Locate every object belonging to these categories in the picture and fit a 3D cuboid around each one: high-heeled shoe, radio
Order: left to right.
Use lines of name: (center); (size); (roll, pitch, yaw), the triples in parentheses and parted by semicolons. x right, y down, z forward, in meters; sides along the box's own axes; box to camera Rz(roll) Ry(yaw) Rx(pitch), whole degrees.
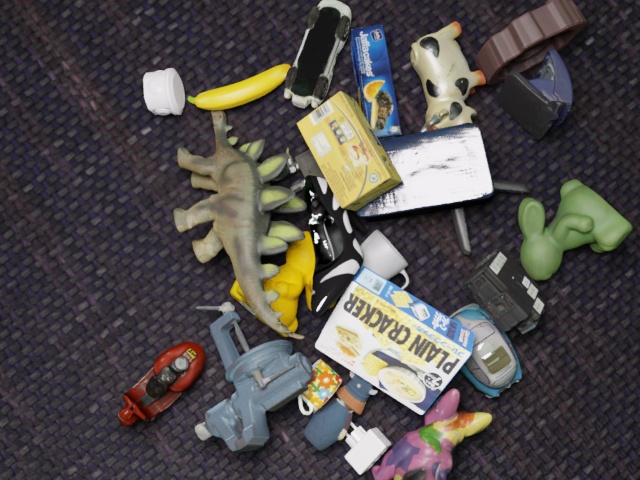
high-heeled shoe: (-0.002, -0.003, 0.875); (0.145, 0.086, 0.249); (39, 44, -11)
radio: (0.171, -0.112, 0.917); (0.230, 0.073, 0.131); (-9, 85, 15)

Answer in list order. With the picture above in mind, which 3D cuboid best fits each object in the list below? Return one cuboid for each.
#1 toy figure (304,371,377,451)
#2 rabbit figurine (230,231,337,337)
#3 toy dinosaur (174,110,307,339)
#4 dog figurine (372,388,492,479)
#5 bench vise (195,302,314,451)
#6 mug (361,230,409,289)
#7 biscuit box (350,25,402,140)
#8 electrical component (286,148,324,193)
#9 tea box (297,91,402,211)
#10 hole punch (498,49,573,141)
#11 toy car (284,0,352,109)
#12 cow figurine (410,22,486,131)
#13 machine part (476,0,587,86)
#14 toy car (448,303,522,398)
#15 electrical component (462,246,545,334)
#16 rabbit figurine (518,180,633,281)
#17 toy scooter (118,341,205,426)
toy figure: (0.037, 0.290, 0.929); (0.064, 0.058, 0.154); (44, 82, -3)
rabbit figurine: (-0.045, 0.067, 0.918); (0.162, 0.122, 0.173); (36, 68, -1)
toy dinosaur: (-0.126, -0.045, 0.862); (0.199, 0.105, 0.471); (-17, 61, 8)
dog figurine: (0.184, 0.351, 0.868); (0.108, 0.191, 0.219); (36, 100, -3)
bench vise: (-0.132, 0.219, 0.902); (0.223, 0.128, 0.241); (-40, 60, 16)
mug: (0.095, 0.055, 0.937); (0.107, 0.081, 0.109); (-39, 91, 10)
biscuit box: (0.098, -0.275, 0.962); (0.063, 0.059, 0.202); (-9, 86, -1)
electrical component: (-0.016, -0.136, 0.960); (0.102, 0.045, 0.078); (-21, 85, -1)
tea box: (0.048, -0.144, 0.883); (0.098, 0.068, 0.169); (-31, 78, 22)
hole punch: (0.387, -0.250, 0.931); (0.092, 0.142, 0.116); (-35, 76, -6)
toy car: (-0.003, -0.333, 0.967); (0.074, 0.056, 0.201); (20, 90, 7)
cow figurine: (0.219, -0.269, 0.951); (0.127, 0.085, 0.195); (-23, 89, -8)
machine part: (0.354, -0.335, 0.915); (0.179, 0.179, 0.056); (-26, 83, -2)
toy car: (0.279, 0.193, 0.913); (0.109, 0.103, 0.161); (-33, 85, -1)
electrical component: (0.317, 0.090, 0.910); (0.134, 0.115, 0.058); (49, 130, 8)
rabbit figurine: (0.412, -0.010, 0.922); (0.170, 0.121, 0.159); (-44, 85, 12)
toy scooter: (-0.272, 0.245, 0.891); (0.184, 0.135, 0.075); (-45, 86, -4)
